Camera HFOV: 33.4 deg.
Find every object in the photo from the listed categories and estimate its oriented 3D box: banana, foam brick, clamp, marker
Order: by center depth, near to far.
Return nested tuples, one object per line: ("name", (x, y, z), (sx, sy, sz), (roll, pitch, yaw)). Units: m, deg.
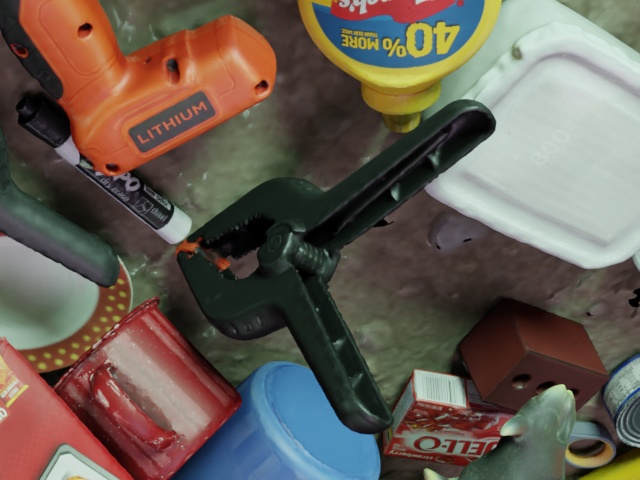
("clamp", (-0.176, -0.023, 0.536), (0.120, 0.039, 0.171), (-17, 124, -8))
("clamp", (-0.004, 0.001, 0.551), (0.036, 0.210, 0.164), (34, 76, -34))
("marker", (-0.114, -0.037, 0.569), (0.020, 0.020, 0.121), (-33, 131, 17))
("foam brick", (0.145, 0.082, 0.723), (0.078, 0.051, 0.053), (18, 126, -28))
("banana", (0.221, 0.210, 0.859), (0.198, 0.037, 0.069), (-34, 171, 10))

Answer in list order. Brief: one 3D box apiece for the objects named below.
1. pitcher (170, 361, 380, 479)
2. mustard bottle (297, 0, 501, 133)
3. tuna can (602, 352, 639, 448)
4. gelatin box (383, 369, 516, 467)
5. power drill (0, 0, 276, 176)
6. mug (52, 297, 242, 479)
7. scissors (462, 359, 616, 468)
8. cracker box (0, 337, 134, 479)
("pitcher", (-0.082, 0.188, 0.725), (0.149, 0.145, 0.243), (20, 122, -44))
("mustard bottle", (0.036, -0.129, 0.491), (0.096, 0.058, 0.191), (1, 135, 7))
("tuna can", (0.256, 0.116, 0.795), (0.086, 0.034, 0.086), (-7, 133, -7))
("gelatin box", (0.097, 0.130, 0.758), (0.089, 0.030, 0.073), (11, 136, -10))
("power drill", (-0.096, -0.127, 0.465), (0.185, 0.057, 0.187), (-25, 131, 15))
("mug", (-0.100, 0.093, 0.611), (0.081, 0.117, 0.093), (45, 85, 3))
("scissors", (0.170, 0.134, 0.802), (0.096, 0.016, 0.201), (-17, 135, 5))
("cracker box", (-0.166, 0.184, 0.563), (0.213, 0.164, 0.072), (52, 148, -16))
